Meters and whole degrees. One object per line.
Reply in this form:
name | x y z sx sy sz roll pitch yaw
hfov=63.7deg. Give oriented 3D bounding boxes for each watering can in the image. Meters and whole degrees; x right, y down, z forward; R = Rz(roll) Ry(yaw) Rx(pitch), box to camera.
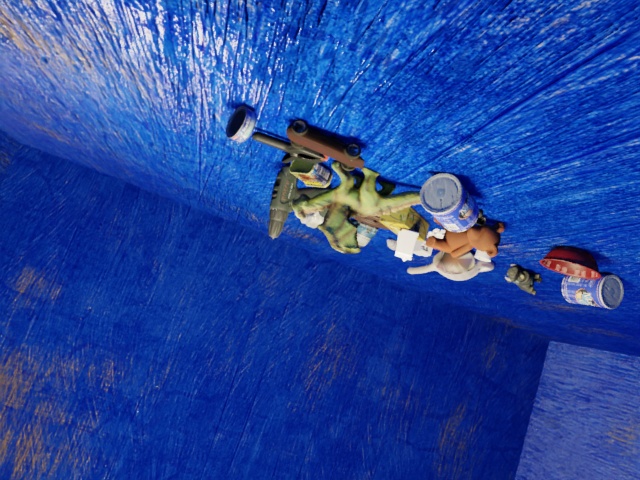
watering can | 0.487 0.101 1.983 0.347 0.105 0.222 -4 163 23

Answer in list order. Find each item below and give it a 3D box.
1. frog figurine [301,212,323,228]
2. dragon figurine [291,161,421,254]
frog figurine | 0.006 -0.096 1.899 0.161 0.139 0.120 24 132 40
dragon figurine | 0.108 -0.072 1.392 0.412 0.245 0.120 18 165 21
